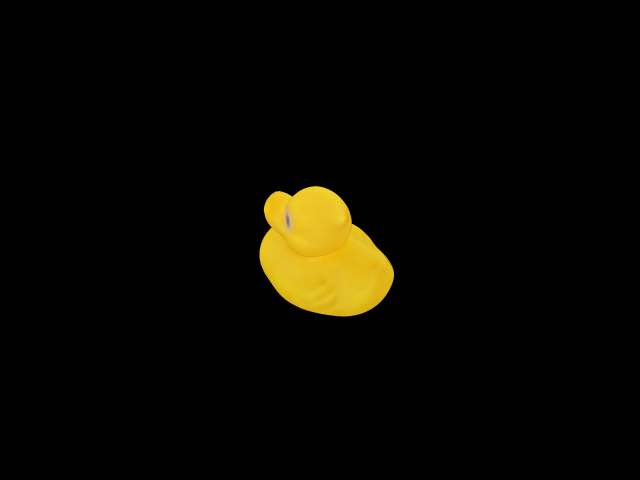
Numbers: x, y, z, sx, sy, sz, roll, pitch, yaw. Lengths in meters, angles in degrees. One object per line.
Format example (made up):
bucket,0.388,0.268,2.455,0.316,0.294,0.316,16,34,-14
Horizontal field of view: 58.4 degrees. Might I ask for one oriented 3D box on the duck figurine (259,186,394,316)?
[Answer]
duck figurine,0.004,0.001,0.400,0.104,0.086,0.078,26,60,17
